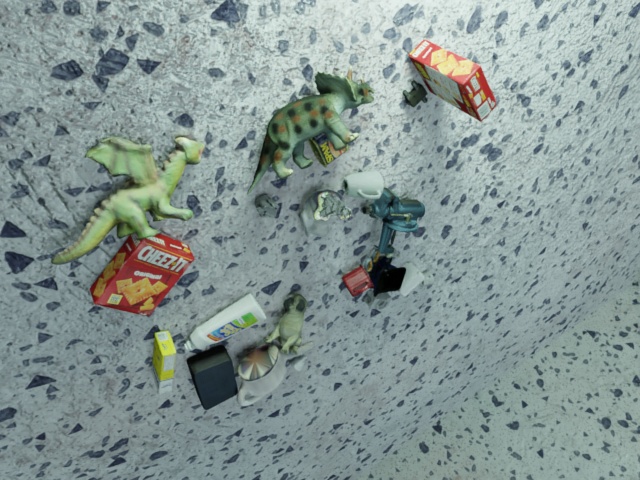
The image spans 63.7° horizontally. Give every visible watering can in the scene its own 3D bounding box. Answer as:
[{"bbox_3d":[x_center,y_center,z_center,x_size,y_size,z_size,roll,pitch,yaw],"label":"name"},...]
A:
[{"bbox_3d":[-0.162,0.437,1.813,0.352,0.105,0.219,-40,145,-22],"label":"watering can"}]

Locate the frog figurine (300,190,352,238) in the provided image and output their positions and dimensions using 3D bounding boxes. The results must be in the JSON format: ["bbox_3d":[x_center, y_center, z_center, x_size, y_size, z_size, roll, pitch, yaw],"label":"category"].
[{"bbox_3d":[0.005,-0.076,1.514,0.139,0.123,0.157,-27,174,-26],"label":"frog figurine"}]

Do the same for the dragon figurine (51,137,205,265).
[{"bbox_3d":[-0.438,-0.115,1.155,0.413,0.123,0.238,-26,119,-19],"label":"dragon figurine"}]
